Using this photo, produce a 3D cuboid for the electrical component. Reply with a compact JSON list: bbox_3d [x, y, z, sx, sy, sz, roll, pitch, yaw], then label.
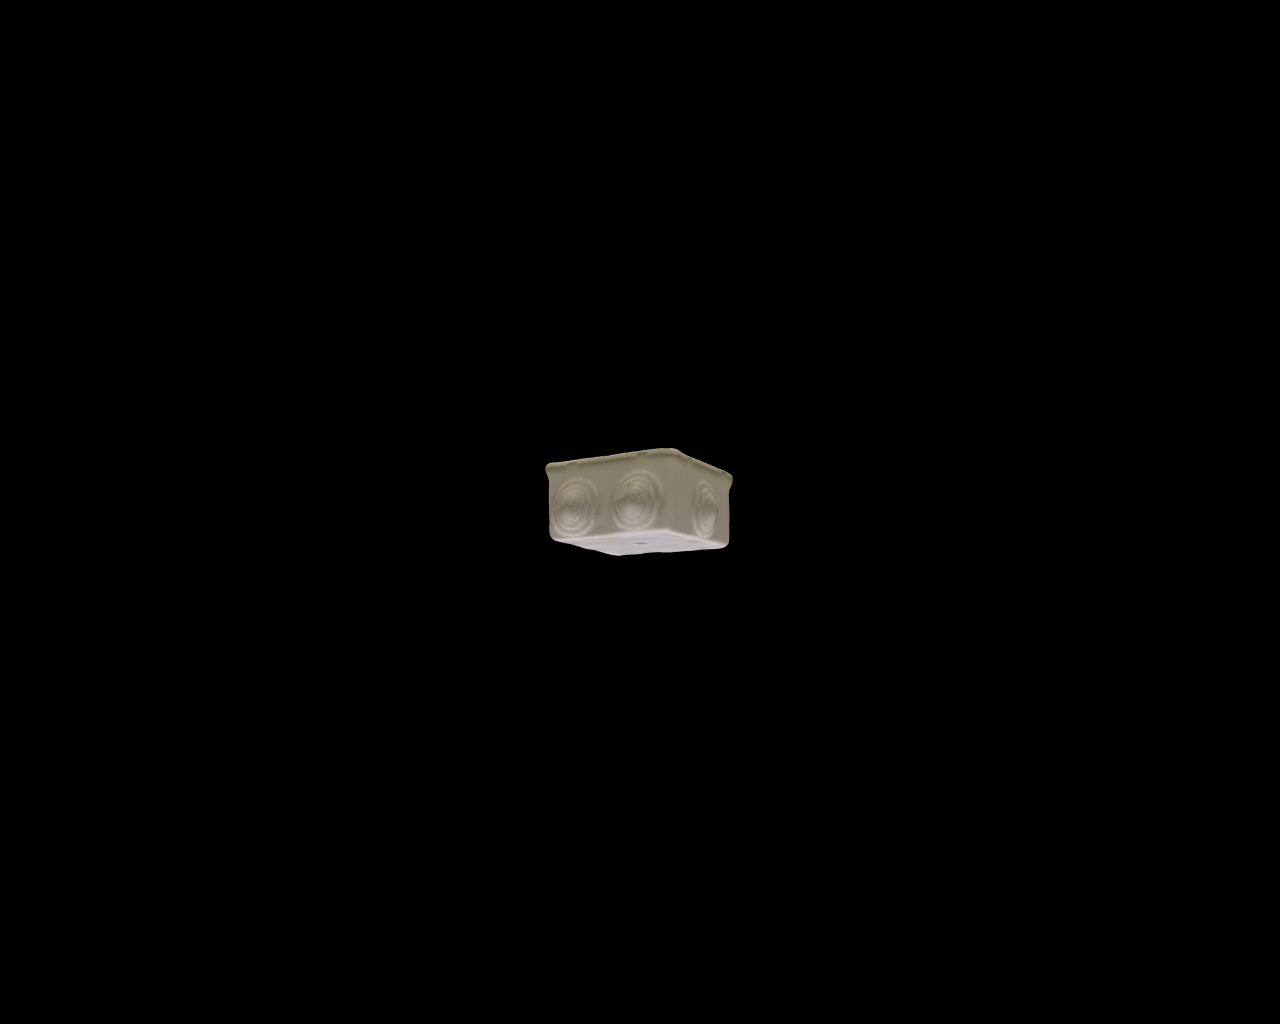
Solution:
[{"bbox_3d":[0.001,-0.003,0.650,0.100,0.048,0.100,-5,-11,28],"label":"electrical component"}]
